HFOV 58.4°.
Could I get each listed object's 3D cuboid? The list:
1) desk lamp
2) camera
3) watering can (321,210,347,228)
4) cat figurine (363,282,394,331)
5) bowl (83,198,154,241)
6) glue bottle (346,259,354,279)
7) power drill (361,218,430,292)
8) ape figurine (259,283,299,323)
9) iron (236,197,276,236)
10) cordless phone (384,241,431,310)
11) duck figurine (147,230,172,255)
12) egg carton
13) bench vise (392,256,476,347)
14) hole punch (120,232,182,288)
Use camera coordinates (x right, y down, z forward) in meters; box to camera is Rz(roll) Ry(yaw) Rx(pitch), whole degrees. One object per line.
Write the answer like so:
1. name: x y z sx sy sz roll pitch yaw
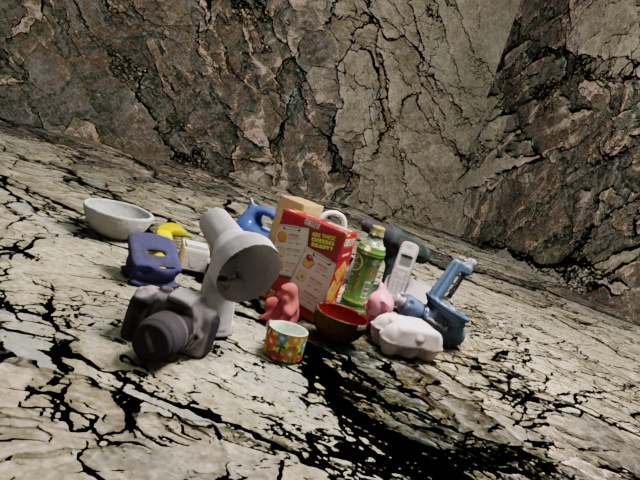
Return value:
1. desk lamp: -0.175 0.062 0.999 0.118 0.213 0.202 8 14 -42
2. camera: -0.240 0.124 0.880 0.143 0.101 0.137 19 11 9
3. watering can: 0.013 0.005 1.654 0.101 0.194 0.172 10 13 -34
4. cat figurine: 0.135 0.152 1.302 0.067 0.118 0.128 20 11 12
5. bowl: -0.497 -0.043 1.401 0.167 0.075 0.167 17 10 -3
6. glue bottle: 0.137 0.049 1.689 0.078 0.173 0.037 13 11 -24
7. power drill: 0.193 0.060 1.623 0.230 0.208 0.075 13 11 -22
8. ape figurine: -0.072 0.129 1.155 0.076 0.092 0.077 13 12 -25
9. iron: -0.145 -0.026 1.703 0.257 0.141 0.119 24 12 31
10. cordless phone: 0.253 0.107 1.545 0.147 0.185 0.094 18 10 2
11. duck figurine: -0.354 0.019 1.283 0.077 0.086 0.105 19 11 9
12. egg carton: 0.185 0.208 1.228 0.151 0.069 0.107 13 11 -23
13. bench vise: 0.277 0.138 1.326 0.208 0.220 0.121 9 13 -38
14. hole punch: -0.340 0.042 1.173 0.109 0.091 0.100 10 13 -37
